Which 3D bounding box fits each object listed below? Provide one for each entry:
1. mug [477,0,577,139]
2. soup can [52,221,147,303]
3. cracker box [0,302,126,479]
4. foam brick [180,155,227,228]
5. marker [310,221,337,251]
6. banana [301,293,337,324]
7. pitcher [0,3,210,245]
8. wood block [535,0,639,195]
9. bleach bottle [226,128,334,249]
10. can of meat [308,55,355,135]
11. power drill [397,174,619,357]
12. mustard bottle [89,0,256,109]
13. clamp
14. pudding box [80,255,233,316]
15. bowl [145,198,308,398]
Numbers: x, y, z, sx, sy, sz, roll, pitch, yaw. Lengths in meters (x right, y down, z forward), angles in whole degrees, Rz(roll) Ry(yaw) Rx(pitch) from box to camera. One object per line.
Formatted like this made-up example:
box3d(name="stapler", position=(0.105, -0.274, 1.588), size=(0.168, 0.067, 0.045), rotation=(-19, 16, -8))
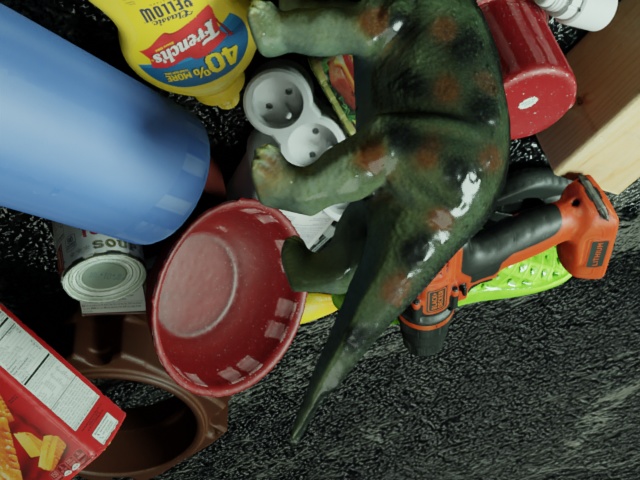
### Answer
box3d(name="mug", position=(0.158, -0.131, 0.843), size=(0.117, 0.081, 0.093), rotation=(13, 136, -38))
box3d(name="soup can", position=(-0.178, -0.009, 0.850), size=(0.068, 0.102, 0.068), rotation=(-12, 146, -8))
box3d(name="cracker box", position=(-0.306, 0.144, 0.944), size=(0.213, 0.072, 0.164), rotation=(44, 121, -11))
box3d(name="foam brick", position=(-0.121, -0.050, 0.864), size=(0.053, 0.051, 0.078), rotation=(-31, 144, 21))
box3d(name="marker", position=(-0.007, 0.001, 1.020), size=(0.020, 0.020, 0.121), rotation=(16, 134, -40))
box3d(name="banana", position=(-0.079, 0.088, 1.103), size=(0.198, 0.037, 0.069), rotation=(-20, 166, 7))
box3d(name="pitcher", position=(-0.201, -0.074, 0.718), size=(0.242, 0.149, 0.145), rotation=(23, 87, -44))
box3d(name="wood block", position=(0.275, -0.142, 0.874), size=(0.090, 0.091, 0.206), rotation=(12, 137, -36))
box3d(name="bleach bottle", position=(-0.067, 0.004, 0.959), size=(0.102, 0.068, 0.251), rotation=(7, 142, -30))
box3d(name="can of meat", position=(0.051, -0.121, 0.799), size=(0.084, 0.102, 0.057), rotation=(-27, -170, 20))
box3d(name="power drill", position=(0.153, 0.025, 0.910), size=(0.187, 0.057, 0.184), rotation=(-19, 148, -8))
box3d(name="mustard bottle", position=(-0.094, -0.151, 0.722), size=(0.096, 0.058, 0.191), rotation=(-19, 147, 7))
box3d(name="clamp", position=(0.232, -0.051, 1.033), size=(0.171, 0.039, 0.120), rotation=(-3, 144, -20))
box3d(name="pudding box", position=(-0.146, 0.037, 0.924), size=(0.089, 0.039, 0.114), rotation=(-20, -173, -40))
box3d(name="bowl", position=(-0.085, 0.042, 0.860), size=(0.161, 0.055, 0.162), rotation=(-14, 110, -42))
